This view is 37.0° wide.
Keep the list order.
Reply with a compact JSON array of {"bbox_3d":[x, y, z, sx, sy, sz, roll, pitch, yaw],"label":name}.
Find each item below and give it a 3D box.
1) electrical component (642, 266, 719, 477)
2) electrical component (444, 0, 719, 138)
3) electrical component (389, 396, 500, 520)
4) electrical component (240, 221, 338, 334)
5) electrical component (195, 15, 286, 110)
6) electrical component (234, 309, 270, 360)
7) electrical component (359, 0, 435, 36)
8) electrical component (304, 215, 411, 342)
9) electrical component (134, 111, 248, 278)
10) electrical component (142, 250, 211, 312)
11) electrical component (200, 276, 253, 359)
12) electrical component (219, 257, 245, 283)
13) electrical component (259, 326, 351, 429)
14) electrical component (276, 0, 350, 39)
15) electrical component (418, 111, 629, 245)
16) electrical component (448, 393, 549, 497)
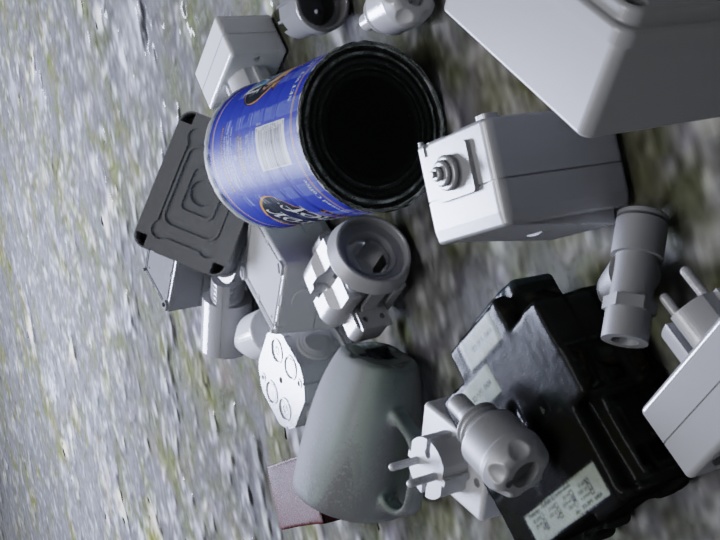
[{"bbox_3d":[0.158,0.033,0.468,0.075,0.047,0.083,60,144,31],"label":"electrical component"},{"bbox_3d":[0.110,-0.111,0.447,0.108,0.109,0.056,53,143,38],"label":"electrical component"},{"bbox_3d":[0.054,0.113,0.636,0.066,0.077,0.047,35,127,51],"label":"electrical component"},{"bbox_3d":[-0.048,-0.005,0.798,0.096,0.061,0.061,-124,37,-48],"label":"electrical component"},{"bbox_3d":[-0.086,-0.146,0.828,0.076,0.047,0.065,65,147,24],"label":"electrical component"},{"bbox_3d":[-0.084,0.055,0.890,0.078,0.040,0.040,-25,77,59],"label":"electrical component"},{"bbox_3d":[0.018,-0.160,0.661,0.061,0.035,0.035,-9,90,62],"label":"electrical component"},{"bbox_3d":[0.000,0.000,0.716,0.078,0.058,0.057,66,150,22],"label":"electrical component"},{"bbox_3d":[-0.116,-0.057,0.831,0.057,0.078,0.113,-6,-61,-86],"label":"electrical component"},{"bbox_3d":[-0.150,-0.020,0.960,0.061,0.061,0.096,54,141,37],"label":"electrical component"},{"bbox_3d":[-0.116,0.032,0.933,0.043,0.043,0.081,39,131,49],"label":"electrical component"},{"bbox_3d":[-0.122,-0.057,0.887,0.052,0.074,0.138,-21,80,59],"label":"electrical component"},{"bbox_3d":[-0.037,0.078,0.807,0.080,0.051,0.080,24,119,55],"label":"electrical component"},{"bbox_3d":[-0.034,-0.180,0.740,0.046,0.040,0.040,-176,78,-65],"label":"electrical component"},{"bbox_3d":[0.077,-0.043,0.534,0.062,0.096,0.061,-16,85,60],"label":"electrical component"},{"bbox_3d":[0.065,0.083,0.539,0.061,0.035,0.035,45,135,47],"label":"electrical component"}]
